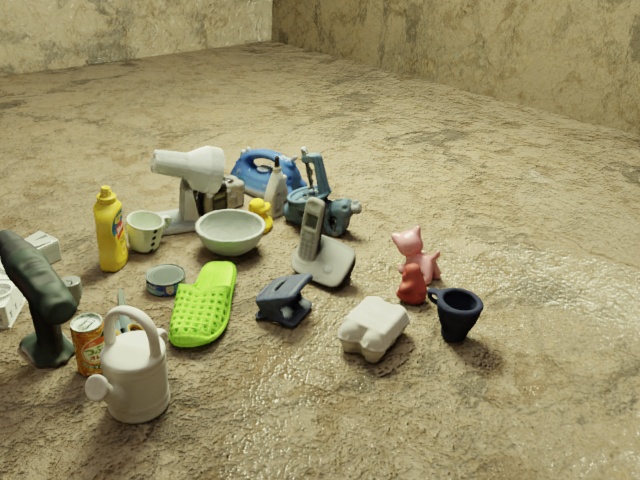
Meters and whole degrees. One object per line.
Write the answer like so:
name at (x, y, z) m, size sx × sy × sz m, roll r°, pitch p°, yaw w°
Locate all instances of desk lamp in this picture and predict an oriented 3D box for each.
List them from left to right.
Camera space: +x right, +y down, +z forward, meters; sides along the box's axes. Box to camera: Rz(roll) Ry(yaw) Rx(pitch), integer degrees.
desk lamp at (-0.344, -0.132, 1.451) m, size 0.204 × 0.214 × 0.117 m, roll -11°, pitch 33°, yaw -24°

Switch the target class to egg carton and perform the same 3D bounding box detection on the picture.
egg carton at (0.106, 0.171, 1.127) m, size 0.107 × 0.069 × 0.151 m, roll 20°, pitch 33°, yaw 25°

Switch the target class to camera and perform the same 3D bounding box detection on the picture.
camera at (-0.301, -0.144, 1.592) m, size 0.136 × 0.101 × 0.143 m, roll 27°, pitch 37°, yaw 34°

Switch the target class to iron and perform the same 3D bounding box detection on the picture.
iron at (-0.167, -0.208, 1.682) m, size 0.257 × 0.141 × 0.119 m, roll 18°, pitch 33°, yaw 23°

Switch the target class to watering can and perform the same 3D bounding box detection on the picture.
watering can at (-0.297, 0.193, 0.907) m, size 0.101 × 0.194 × 0.172 m, roll 2°, pitch 30°, yaw -4°

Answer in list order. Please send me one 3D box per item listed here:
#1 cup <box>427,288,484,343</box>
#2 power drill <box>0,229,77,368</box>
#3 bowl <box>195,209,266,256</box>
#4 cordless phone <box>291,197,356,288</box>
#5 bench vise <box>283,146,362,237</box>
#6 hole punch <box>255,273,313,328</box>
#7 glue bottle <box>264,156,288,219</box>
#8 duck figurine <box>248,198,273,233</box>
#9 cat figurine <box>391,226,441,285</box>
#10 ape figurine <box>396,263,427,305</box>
cup at (0.263, 0.153, 1.156) m, size 0.117 × 0.095 × 0.092 m, roll 24°, pitch 35°, yaw 30°
power drill at (-0.499, 0.111, 1.010) m, size 0.228 × 0.208 × 0.076 m, roll 27°, pitch 37°, yaw 35°
bowl at (-0.216, -0.008, 1.391) m, size 0.167 × 0.075 × 0.167 m, roll 3°, pitch 30°, yaw -2°
cordless phone at (0.012, 0.005, 1.289) m, size 0.147 × 0.185 × 0.094 m, roll 21°, pitch 34°, yaw 27°
bench vise at (0.010, -0.132, 1.493) m, size 0.207 × 0.220 × 0.121 m, roll 5°, pitch 30°, yaw 2°
hole punch at (-0.076, 0.114, 1.181) m, size 0.101 × 0.091 × 0.109 m, roll 16°, pitch 32°, yaw 19°
glue bottle at (-0.117, -0.146, 1.548) m, size 0.037 × 0.173 × 0.078 m, roll 24°, pitch 35°, yaw 31°
duck figurine at (-0.169, -0.065, 1.487) m, size 0.105 × 0.086 × 0.077 m, roll -23°, pitch 39°, yaw -38°
cat figurine at (0.228, 0.026, 1.349) m, size 0.127 × 0.118 × 0.067 m, roll 27°, pitch 37°, yaw 34°
ape figurine at (0.201, 0.091, 1.258) m, size 0.078 × 0.092 × 0.075 m, roll -21°, pitch 38°, yaw -37°
